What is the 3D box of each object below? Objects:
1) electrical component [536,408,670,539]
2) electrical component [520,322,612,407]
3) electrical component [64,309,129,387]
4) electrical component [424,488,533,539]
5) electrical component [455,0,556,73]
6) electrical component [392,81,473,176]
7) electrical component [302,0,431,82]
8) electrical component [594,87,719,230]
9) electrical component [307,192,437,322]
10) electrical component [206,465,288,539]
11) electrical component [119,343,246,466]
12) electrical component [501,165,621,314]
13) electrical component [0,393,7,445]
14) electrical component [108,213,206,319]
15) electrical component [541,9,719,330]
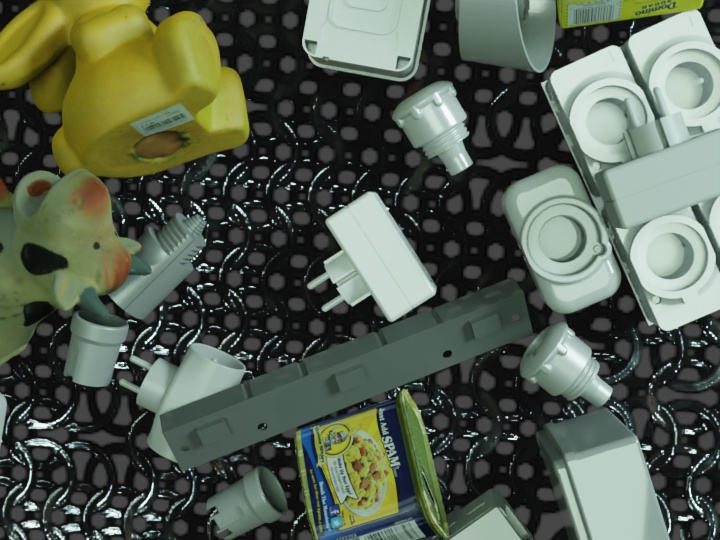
[{"bbox_3d":[0.164,0.157,0.715,0.056,0.109,0.108,-18,92,3],"label":"electrical component"},{"bbox_3d":[0.146,0.070,0.744,0.062,0.048,0.048,38,96,-4],"label":"electrical component"},{"bbox_3d":[-0.192,0.056,0.776,0.040,0.040,0.046,17,101,4],"label":"electrical component"},{"bbox_3d":[0.103,0.241,0.748,0.089,0.062,0.150,-37,90,6],"label":"electrical component"},{"bbox_3d":[0.097,-0.181,0.708,0.064,0.099,0.099,6,94,11],"label":"electrical component"},{"bbox_3d":[0.055,-0.096,0.742,0.048,0.048,0.062,-31,97,6],"label":"electrical component"},{"bbox_3d":[0.009,-0.191,0.733,0.078,0.057,0.113,11,94,4],"label":"electrical component"},{"bbox_3d":[0.187,-0.074,0.667,0.083,0.047,0.075,-20,91,6],"label":"electrical component"},{"bbox_3d":[0.000,0.000,0.750,0.076,0.047,0.083,-33,90,6],"label":"electrical component"},{"bbox_3d":[-0.082,0.168,0.773,0.046,0.040,0.040,-30,90,12],"label":"electrical component"},{"bbox_3d":[-0.133,0.088,0.769,0.079,0.044,0.077,26,96,3],"label":"electrical component"},{"bbox_3d":[0.136,-0.021,0.731,0.054,0.059,0.095,-23,91,6],"label":"electrical component"},{"bbox_3d":[-0.311,0.107,0.782,0.095,0.054,0.059,11,94,4],"label":"electrical component"},{"bbox_3d":[-0.141,-0.008,0.765,0.081,0.043,0.043,-44,89,6],"label":"electrical component"},{"bbox_3d":[0.210,-0.065,0.721,0.105,0.060,0.186,-24,91,6],"label":"electrical component"}]
